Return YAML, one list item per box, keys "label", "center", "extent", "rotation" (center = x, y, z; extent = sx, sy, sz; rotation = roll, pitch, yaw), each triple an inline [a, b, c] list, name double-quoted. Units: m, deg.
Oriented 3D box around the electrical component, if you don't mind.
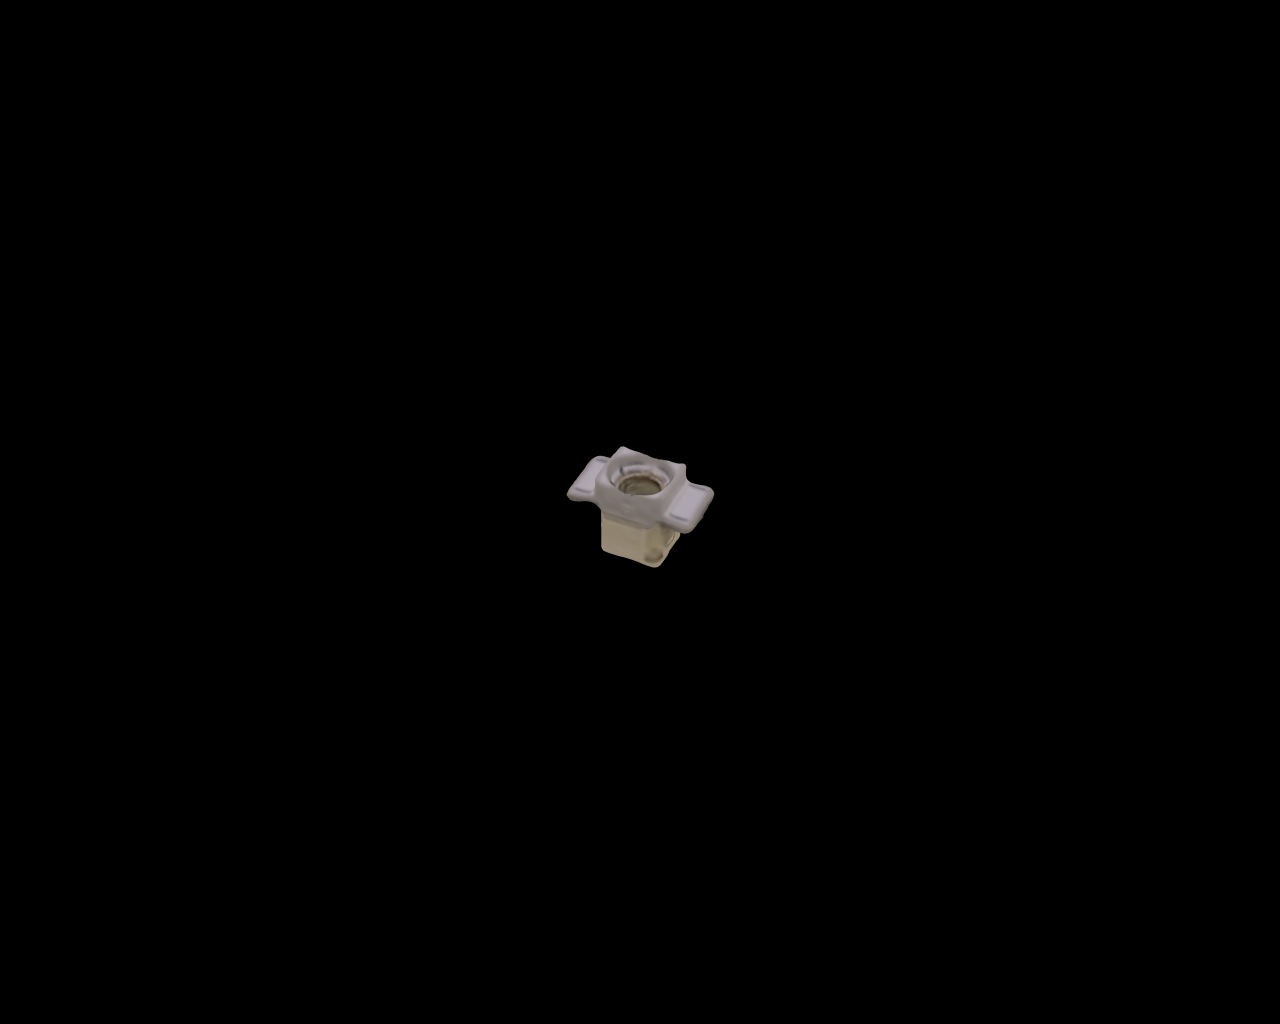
- label: "electrical component"
  center: [0.001, -0.003, 0.650]
  extent: [0.081, 0.063, 0.042]
  rotation: [18, 44, 19]
